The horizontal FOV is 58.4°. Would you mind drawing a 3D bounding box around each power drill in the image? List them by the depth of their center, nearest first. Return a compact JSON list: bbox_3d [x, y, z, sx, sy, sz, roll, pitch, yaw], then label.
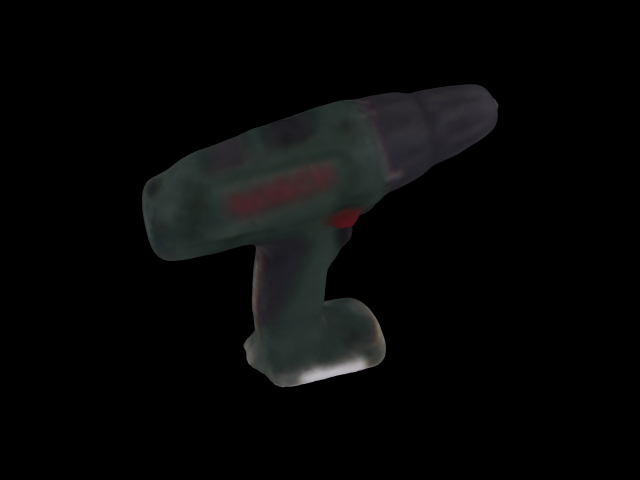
[{"bbox_3d":[0.004,0.001,0.400,0.230,0.208,0.075,-11,39,-13],"label":"power drill"}]
